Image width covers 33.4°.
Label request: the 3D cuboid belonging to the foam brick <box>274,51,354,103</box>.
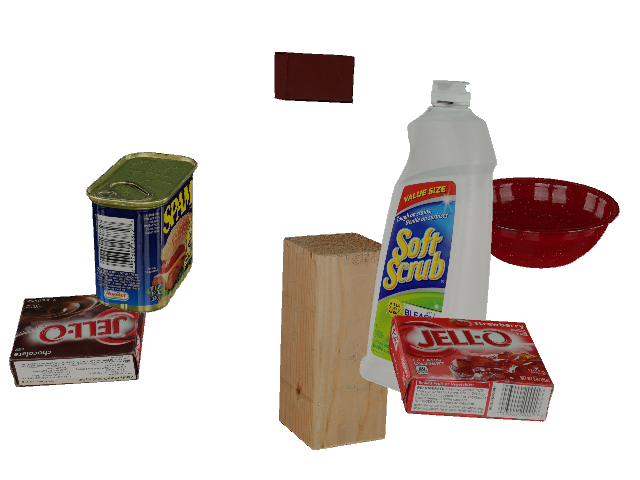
[{"bbox_3d":[-0.007,-0.177,1.161,0.078,0.051,0.053,0,11,-17],"label":"foam brick"}]

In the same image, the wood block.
[{"bbox_3d":[0.015,0.103,1.128,0.090,0.206,0.091,-4,14,-26],"label":"wood block"}]

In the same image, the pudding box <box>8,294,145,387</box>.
[{"bbox_3d":[-0.220,0.090,0.978,0.113,0.039,0.090,-5,33,-2],"label":"pudding box"}]

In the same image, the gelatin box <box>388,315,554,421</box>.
[{"bbox_3d":[0.090,0.077,0.657,0.089,0.030,0.073,5,25,-6],"label":"gelatin box"}]

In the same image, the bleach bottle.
[{"bbox_3d":[0.090,-0.003,0.863,0.103,0.251,0.067,13,15,42],"label":"bleach bottle"}]

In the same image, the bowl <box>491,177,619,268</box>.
[{"bbox_3d":[0.219,-0.014,1.089,0.162,0.055,0.162,-1,22,0],"label":"bowl"}]

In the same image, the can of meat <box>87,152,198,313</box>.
[{"bbox_3d":[-0.125,-0.007,0.760,0.057,0.084,0.102,7,23,8],"label":"can of meat"}]
